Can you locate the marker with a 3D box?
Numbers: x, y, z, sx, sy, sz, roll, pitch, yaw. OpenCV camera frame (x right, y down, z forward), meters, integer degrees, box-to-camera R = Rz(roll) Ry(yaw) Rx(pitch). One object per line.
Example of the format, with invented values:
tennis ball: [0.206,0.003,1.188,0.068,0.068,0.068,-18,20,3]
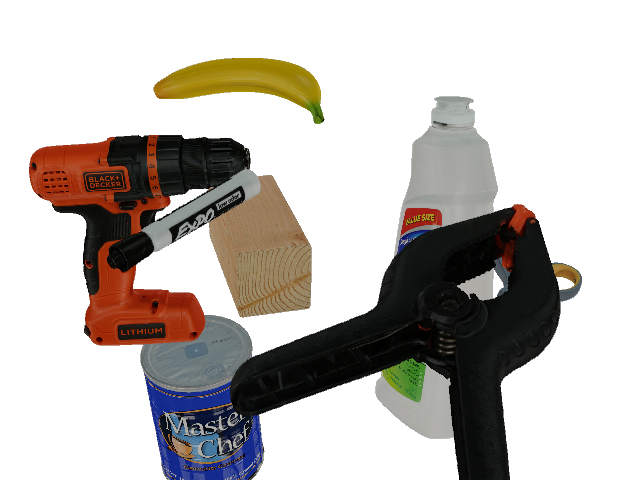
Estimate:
marker: [-0.087,-0.013,0.685,0.120,0.020,0.020,-33,21,-36]

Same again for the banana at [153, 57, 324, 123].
banana: [-0.080,-0.168,1.139,0.198,0.037,0.069,10,44,19]

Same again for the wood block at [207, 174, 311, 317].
wood block: [-0.080,0.002,1.342,0.090,0.090,0.206,-7,29,-14]

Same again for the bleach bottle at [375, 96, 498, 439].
bleach bottle: [0.090,0.016,0.806,0.068,0.251,0.103,-6,18,-23]

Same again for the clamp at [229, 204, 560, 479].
clamp: [0.059,0.046,0.452,0.120,0.039,0.171,35,54,23]

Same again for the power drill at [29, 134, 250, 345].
power drill: [-0.146,-0.002,0.925,0.184,0.188,0.057,-2,26,3]

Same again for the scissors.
scissors: [0.166,0.041,0.993,0.201,0.016,0.096,-11,38,-40]

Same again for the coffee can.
coffee can: [-0.110,0.156,1.014,0.103,0.140,0.103,-3,34,2]
